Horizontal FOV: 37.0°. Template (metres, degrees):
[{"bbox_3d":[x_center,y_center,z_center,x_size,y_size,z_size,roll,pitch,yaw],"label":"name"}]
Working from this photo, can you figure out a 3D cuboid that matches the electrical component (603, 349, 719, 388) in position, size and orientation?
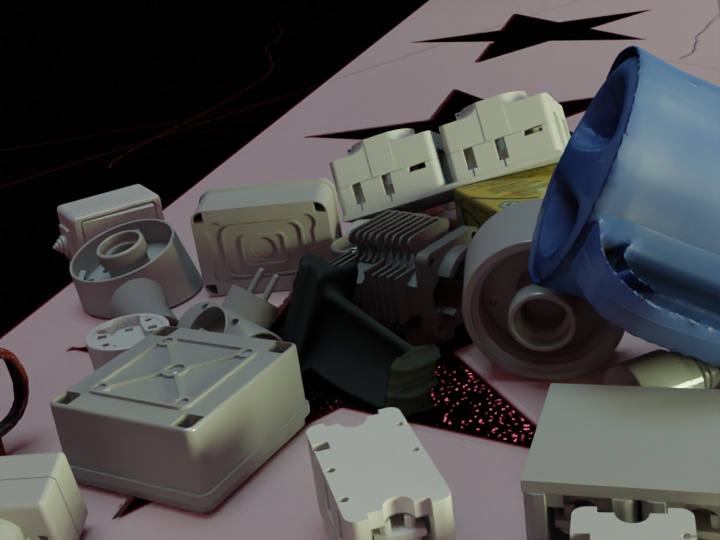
[{"bbox_3d":[0.175,0.064,0.607,0.078,0.040,0.040,-16,23,-21],"label":"electrical component"}]

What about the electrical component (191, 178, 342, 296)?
[{"bbox_3d":[-0.073,-0.028,0.874,0.113,0.078,0.057,-5,25,7],"label":"electrical component"}]

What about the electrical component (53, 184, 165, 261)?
[{"bbox_3d":[-0.223,-0.031,0.953,0.096,0.061,0.061,-19,24,-26],"label":"electrical component"}]

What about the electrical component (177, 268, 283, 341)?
[{"bbox_3d":[-0.080,0.036,0.726,0.044,0.079,0.077,32,-7,-39],"label":"electrical component"}]

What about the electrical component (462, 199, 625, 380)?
[{"bbox_3d":[0.114,0.017,0.661,0.108,0.108,0.060,-2,28,15],"label":"electrical component"}]

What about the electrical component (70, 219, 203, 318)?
[{"bbox_3d":[-0.186,0.003,0.886,0.099,0.064,0.099,-13,32,8],"label":"electrical component"}]

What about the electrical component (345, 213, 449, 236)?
[{"bbox_3d":[0.040,-0.021,0.862,0.077,0.044,0.079,7,26,34],"label":"electrical component"}]

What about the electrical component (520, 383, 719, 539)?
[{"bbox_3d":[0.156,0.102,0.488,0.150,0.061,0.089,0,23,19],"label":"electrical component"}]

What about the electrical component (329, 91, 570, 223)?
[{"bbox_3d":[0.079,-0.094,0.906,0.186,0.060,0.105,-16,-3,18],"label":"electrical component"}]

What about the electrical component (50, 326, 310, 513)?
[{"bbox_3d":[-0.104,0.083,0.634,0.109,0.056,0.109,5,25,30],"label":"electrical component"}]

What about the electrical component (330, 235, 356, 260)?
[{"bbox_3d":[0.000,0.000,0.820,0.040,0.046,0.040,-7,22,3],"label":"electrical component"}]

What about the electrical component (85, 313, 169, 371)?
[{"bbox_3d":[-0.150,0.062,0.716,0.055,0.047,0.055,-7,22,3],"label":"electrical component"}]

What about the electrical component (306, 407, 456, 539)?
[{"bbox_3d":[0.010,0.115,0.515,0.050,0.055,0.089,-12,22,-11],"label":"electrical component"}]

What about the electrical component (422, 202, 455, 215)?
[{"bbox_3d":[0.068,-0.085,0.998,0.066,0.055,0.048,-17,23,-21],"label":"electrical component"}]

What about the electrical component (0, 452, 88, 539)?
[{"bbox_3d":[-0.184,0.136,0.543,0.066,0.047,0.076,-5,34,7],"label":"electrical component"}]

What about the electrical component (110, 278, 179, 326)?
[{"bbox_3d":[-0.154,0.038,0.788,0.044,0.044,0.065,-17,28,-21],"label":"electrical component"}]

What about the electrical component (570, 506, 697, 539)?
[{"bbox_3d":[0.107,0.141,0.415,0.050,0.055,0.089,-2,22,14],"label":"electrical component"}]
